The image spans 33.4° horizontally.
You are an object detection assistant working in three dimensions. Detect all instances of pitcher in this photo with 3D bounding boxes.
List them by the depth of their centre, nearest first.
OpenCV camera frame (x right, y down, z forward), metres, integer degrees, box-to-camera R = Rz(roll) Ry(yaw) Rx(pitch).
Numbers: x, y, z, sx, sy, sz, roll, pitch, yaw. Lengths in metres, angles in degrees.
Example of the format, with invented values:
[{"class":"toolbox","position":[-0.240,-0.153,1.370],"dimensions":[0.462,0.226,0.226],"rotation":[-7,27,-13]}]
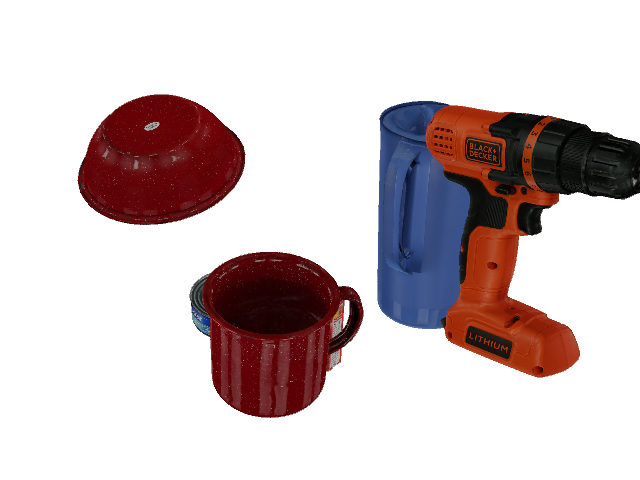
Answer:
[{"class":"pitcher","position":[0.119,-0.023,1.191],"dimensions":[0.149,0.243,0.145],"rotation":[-5,27,-14]}]

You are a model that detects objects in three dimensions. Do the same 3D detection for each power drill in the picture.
[{"class":"power drill","position":[0.154,0.000,0.778],"dimensions":[0.057,0.188,0.185],"rotation":[-15,23,-37]}]

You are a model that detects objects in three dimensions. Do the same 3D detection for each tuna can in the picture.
[{"class":"tuna can","position":[-0.101,0.071,1.178],"dimensions":[0.086,0.034,0.086],"rotation":[0,37,0]}]

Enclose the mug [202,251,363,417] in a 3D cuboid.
[{"class":"mug","position":[-0.024,0.065,0.743],"dimensions":[0.117,0.081,0.093],"rotation":[-15,40,-23]}]

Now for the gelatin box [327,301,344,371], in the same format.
[{"class":"gelatin box","position":[-0.024,0.073,0.977],"dimensions":[0.089,0.073,0.030],"rotation":[12,19,25]}]

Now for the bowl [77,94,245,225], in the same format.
[{"class":"bowl","position":[-0.154,-0.088,1.003],"dimensions":[0.162,0.162,0.055],"rotation":[-3,-45,3]}]
